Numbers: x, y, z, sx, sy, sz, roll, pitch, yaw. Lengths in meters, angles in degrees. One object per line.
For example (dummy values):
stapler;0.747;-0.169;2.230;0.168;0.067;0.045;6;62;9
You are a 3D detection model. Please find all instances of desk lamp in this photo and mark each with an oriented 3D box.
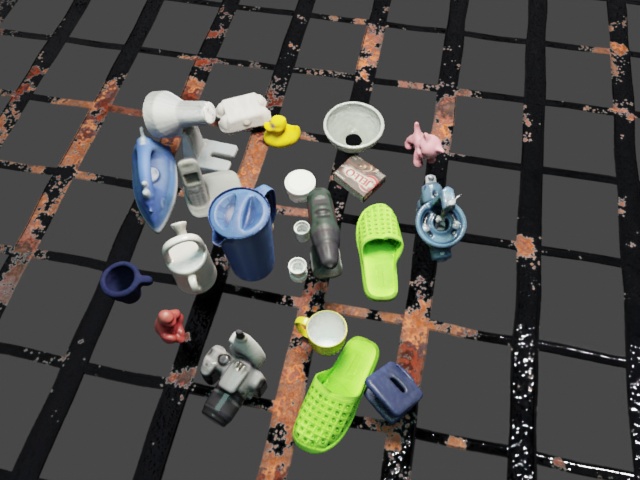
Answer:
desk lamp;-0.337;-0.290;1.503;0.203;0.214;0.118;11;61;8

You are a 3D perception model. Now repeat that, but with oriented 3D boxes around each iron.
iron;-0.437;-0.159;1.472;0.118;0.141;0.258;-10;60;-4

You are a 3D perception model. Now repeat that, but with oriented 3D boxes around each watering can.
watering can;-0.310;0.037;1.326;0.101;0.194;0.172;-37;66;-18

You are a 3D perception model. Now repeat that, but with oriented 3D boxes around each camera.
camera;-0.204;0.314;1.218;0.143;0.101;0.137;27;64;16

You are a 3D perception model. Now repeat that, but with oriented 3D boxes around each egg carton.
egg carton;-0.217;-0.354;1.620;0.150;0.069;0.107;-17;61;-8

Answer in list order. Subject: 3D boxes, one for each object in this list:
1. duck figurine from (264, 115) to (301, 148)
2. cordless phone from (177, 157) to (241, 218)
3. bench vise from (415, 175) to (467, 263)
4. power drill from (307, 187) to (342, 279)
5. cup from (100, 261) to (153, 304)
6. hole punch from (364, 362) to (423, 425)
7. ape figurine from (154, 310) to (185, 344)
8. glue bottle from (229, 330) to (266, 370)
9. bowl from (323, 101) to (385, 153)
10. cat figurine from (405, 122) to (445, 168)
duck figurine;-0.107;-0.308;1.581;0.104;0.086;0.077;-5;60;-1
cordless phone;-0.275;-0.144;1.434;0.147;0.185;0.094;-17;61;-8
bench vise;0.272;-0.077;1.361;0.121;0.220;0.207;-21;62;-10
power drill;0.012;0.005;1.328;0.075;0.208;0.229;-8;60;-3
cup;-0.442;0.109;1.345;0.117;0.095;0.091;-2;60;0
hole punch;0.155;0.316;1.213;0.101;0.091;0.108;-37;66;-18
ape figurine;-0.342;0.189;1.299;0.076;0.092;0.078;22;63;14
glue bottle;-0.162;0.226;1.226;0.078;0.173;0.037;22;63;14
bowl;0.092;-0.296;1.575;0.167;0.075;0.167;-1;60;1
cat figurine;0.279;-0.257;1.523;0.067;0.118;0.127;-18;61;-8
